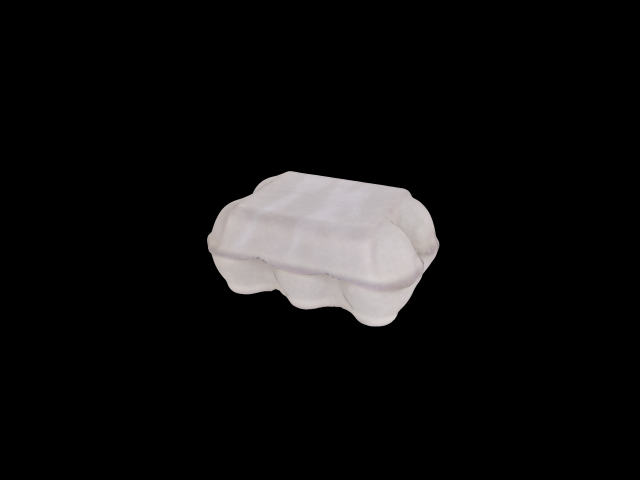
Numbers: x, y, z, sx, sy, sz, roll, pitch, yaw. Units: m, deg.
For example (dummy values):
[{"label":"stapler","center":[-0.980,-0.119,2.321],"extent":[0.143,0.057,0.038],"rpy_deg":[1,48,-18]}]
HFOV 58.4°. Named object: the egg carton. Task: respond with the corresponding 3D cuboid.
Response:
[{"label":"egg carton","center":[0.004,0.001,0.400],"extent":[0.150,0.069,0.107],"rpy_deg":[10,28,20]}]
